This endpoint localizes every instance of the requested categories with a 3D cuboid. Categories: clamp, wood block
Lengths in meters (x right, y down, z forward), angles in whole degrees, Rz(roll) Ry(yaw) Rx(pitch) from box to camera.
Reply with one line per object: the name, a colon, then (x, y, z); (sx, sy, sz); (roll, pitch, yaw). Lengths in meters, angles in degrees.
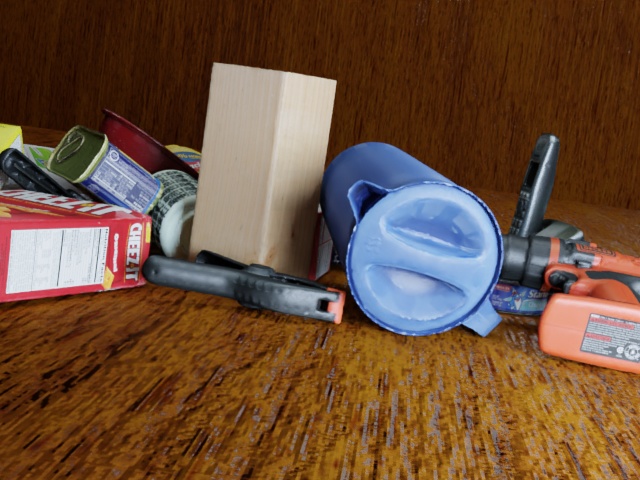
clamp: (-0.058, 0.038, 0.933); (0.171, 0.039, 0.120); (15, 12, 8)
clamp: (-0.263, -0.036, 1.094); (0.164, 0.036, 0.210); (36, -12, -18)
wood block: (-0.056, -0.060, 1.027); (0.091, 0.206, 0.090); (12, 8, 32)

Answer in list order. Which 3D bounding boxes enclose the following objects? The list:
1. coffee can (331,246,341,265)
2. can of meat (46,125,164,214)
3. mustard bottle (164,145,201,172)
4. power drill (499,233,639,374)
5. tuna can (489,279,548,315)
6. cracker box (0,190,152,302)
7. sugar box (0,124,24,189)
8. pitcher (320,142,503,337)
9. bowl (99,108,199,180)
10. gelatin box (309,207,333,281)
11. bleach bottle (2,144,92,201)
coffee can: (0.011, -0.023, 1.229); (0.140, 0.103, 0.103); (7, 7, -1)
can of meat: (-0.218, -0.066, 1.084); (0.083, 0.057, 0.102); (39, -10, -34)
mustard bottle: (-0.165, -0.069, 1.343); (0.096, 0.058, 0.192); (-9, 33, -23)
power drill: (0.222, 0.045, 0.938); (0.184, 0.057, 0.187); (10, 20, 3)
tuna can: (0.192, 0.052, 1.100); (0.086, 0.034, 0.086); (8, 7, -1)
cracker box: (-0.268, -0.002, 0.889); (0.164, 0.072, 0.213); (11, 7, 25)
sugar box: (-0.365, -0.058, 1.038); (0.093, 0.048, 0.176); (8, 34, 5)
pitcher: (0.076, -0.008, 0.983); (0.145, 0.149, 0.243); (-2, 17, -8)
bowl: (-0.195, -0.079, 1.206); (0.162, 0.055, 0.162); (35, -6, 4)
gelatin box: (-0.007, 0.001, 1.133); (0.030, 0.073, 0.089); (8, 8, 11)
bleach bottle: (-0.310, -0.073, 1.232); (0.103, 0.068, 0.250); (38, 15, 36)
